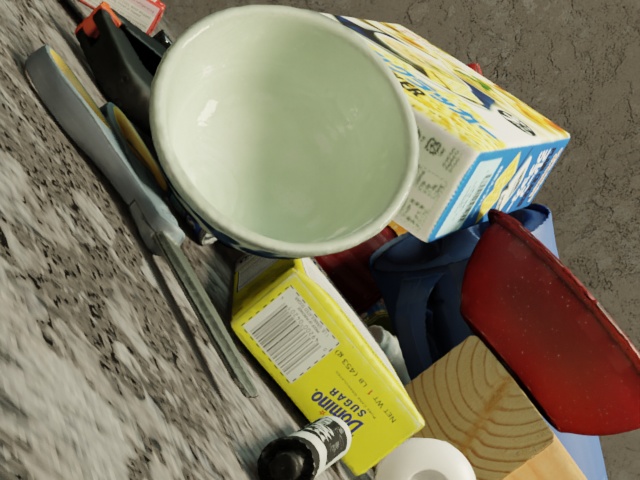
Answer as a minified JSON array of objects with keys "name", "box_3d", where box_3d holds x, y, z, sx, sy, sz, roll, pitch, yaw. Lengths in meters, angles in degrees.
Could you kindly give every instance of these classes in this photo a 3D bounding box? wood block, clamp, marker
[{"name":"wood block","box_3d":[0.118,0.163,0.636,0.206,0.091,0.090,51,3,-40]},{"name":"clamp","box_3d":[-0.085,-0.068,0.648,0.171,0.039,0.120,43,16,-13]},{"name":"marker","box_3d":[-0.004,0.077,0.389,0.020,0.020,0.121,53,2,9]}]

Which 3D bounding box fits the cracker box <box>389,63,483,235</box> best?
[{"name":"cracker box","box_3d":[0.057,-0.042,0.901,0.214,0.164,0.072,80,2,-57]}]

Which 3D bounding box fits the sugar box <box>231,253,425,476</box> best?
[{"name":"sugar box","box_3d":[-0.003,0.048,0.549,0.093,0.048,0.176,52,-1,-7]}]

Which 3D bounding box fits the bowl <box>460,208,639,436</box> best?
[{"name":"bowl","box_3d":[0.131,0.060,0.624,0.162,0.055,0.162,51,1,-1]}]

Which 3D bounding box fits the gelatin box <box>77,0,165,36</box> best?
[{"name":"gelatin box","box_3d":[-0.157,-0.180,0.773,0.089,0.030,0.073,30,8,-13]}]

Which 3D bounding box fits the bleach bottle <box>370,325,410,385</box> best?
[{"name":"bleach bottle","box_3d":[0.108,0.156,0.944,0.250,0.068,0.103,48,1,-32]}]

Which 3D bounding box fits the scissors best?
[{"name":"scissors","box_3d":[-0.078,-0.020,0.427,0.096,0.016,0.202,50,3,-32]}]

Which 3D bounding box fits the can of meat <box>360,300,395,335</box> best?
[{"name":"can of meat","box_3d":[0.061,0.092,1.029,0.102,0.057,0.084,52,5,-26]}]

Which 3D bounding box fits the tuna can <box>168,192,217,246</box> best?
[{"name":"tuna can","box_3d":[-0.040,-0.037,0.570,0.034,0.086,0.086,51,2,5]}]

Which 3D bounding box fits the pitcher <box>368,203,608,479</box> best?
[{"name":"pitcher","box_3d":[0.126,0.106,0.770,0.145,0.149,0.243,-156,-133,-73]}]

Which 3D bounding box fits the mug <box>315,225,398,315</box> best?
[{"name":"mug","box_3d":[-0.005,0.001,0.824,0.117,0.093,0.081,11,-24,43]}]
